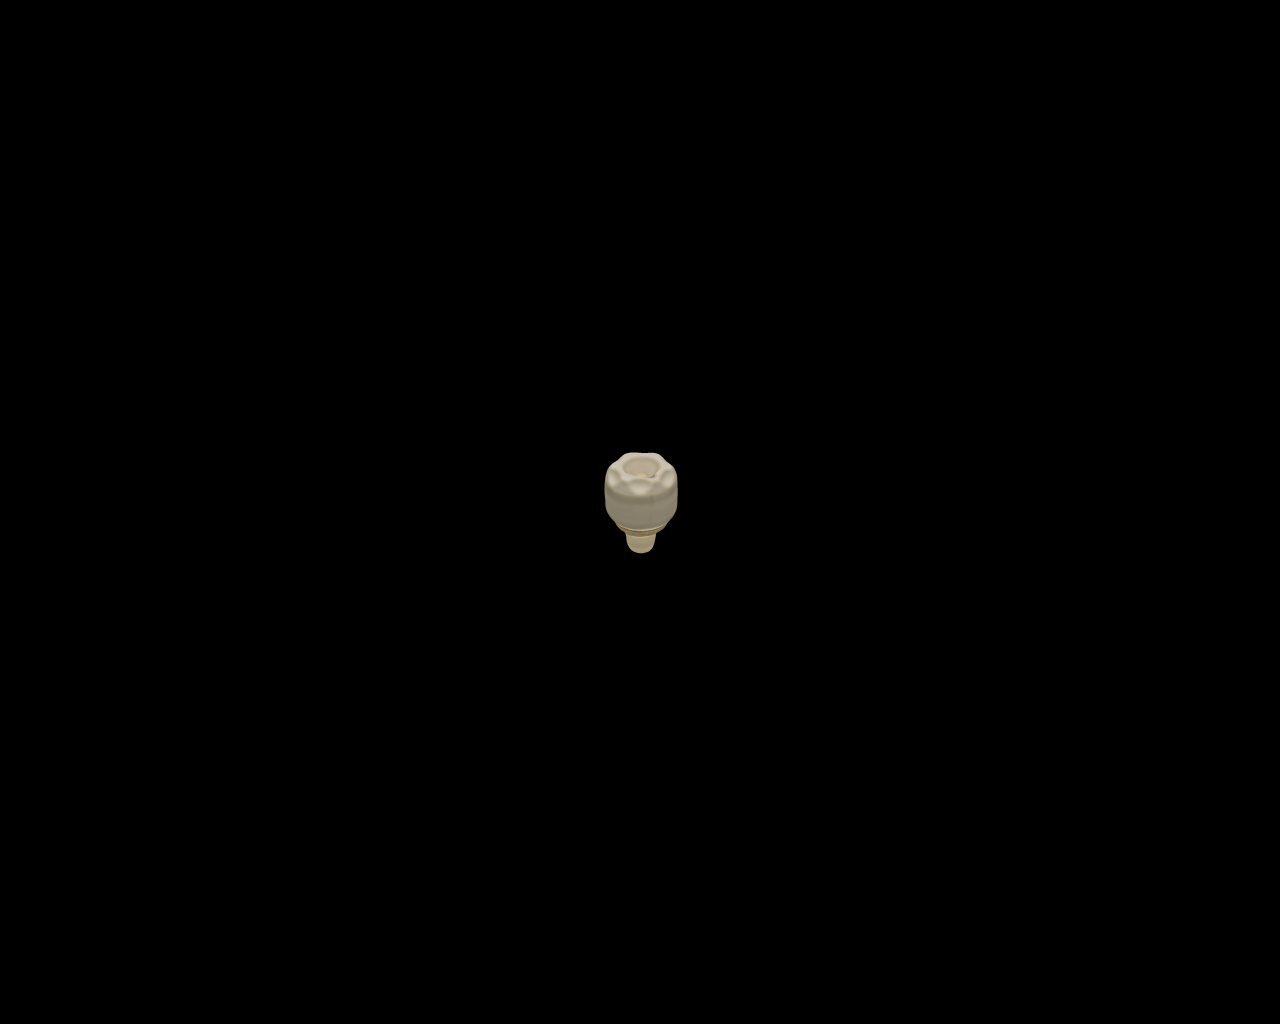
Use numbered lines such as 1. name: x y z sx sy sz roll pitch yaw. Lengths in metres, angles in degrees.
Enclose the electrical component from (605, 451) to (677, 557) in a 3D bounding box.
1. electrical component: 0.001 -0.003 0.650 0.043 0.062 0.043 0 33 0
